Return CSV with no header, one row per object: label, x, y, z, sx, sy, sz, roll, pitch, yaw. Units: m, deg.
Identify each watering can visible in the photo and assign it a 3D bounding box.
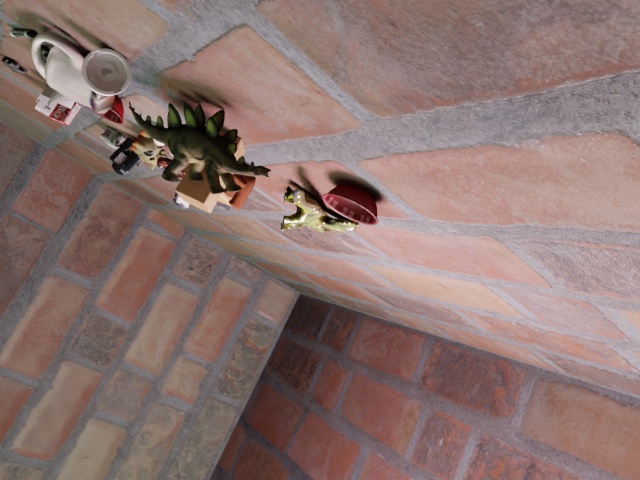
watering can,-0.664,-0.421,1.401,0.224,0.106,0.342,29,153,-9

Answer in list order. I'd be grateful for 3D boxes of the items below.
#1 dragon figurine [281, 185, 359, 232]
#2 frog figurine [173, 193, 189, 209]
dragon figurine,0.005,-0.080,1.586,0.242,0.123,0.408,11,172,-10
frog figurine,-0.527,-0.197,2.189,0.159,0.125,0.134,-14,146,9
